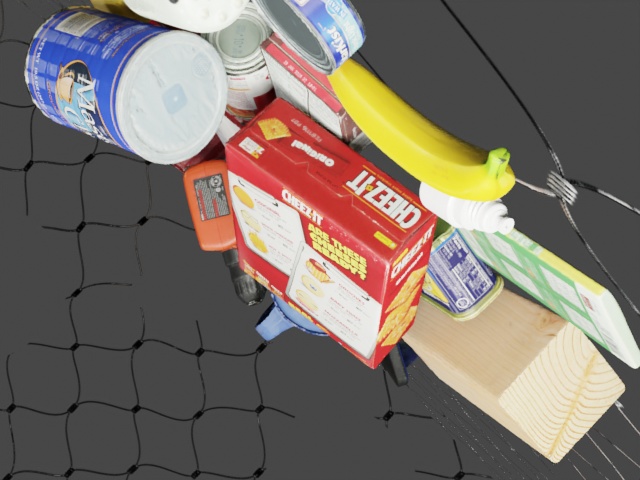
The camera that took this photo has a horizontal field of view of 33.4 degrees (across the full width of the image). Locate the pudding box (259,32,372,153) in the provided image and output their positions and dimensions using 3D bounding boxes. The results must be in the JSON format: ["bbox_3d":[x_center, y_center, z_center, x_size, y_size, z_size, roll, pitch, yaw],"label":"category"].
[{"bbox_3d":[0.001,-0.117,0.851,0.090,0.039,0.113,44,172,13],"label":"pudding box"}]

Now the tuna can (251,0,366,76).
[{"bbox_3d":[-0.010,-0.152,0.709,0.086,0.033,0.086,45,174,6],"label":"tuna can"}]

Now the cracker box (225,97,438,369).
[{"bbox_3d":[0.008,0.001,0.893,0.164,0.072,0.214,37,157,17],"label":"cracker box"}]

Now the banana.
[{"bbox_3d":[0.070,-0.071,0.717,0.198,0.037,0.069,37,151,46],"label":"banana"}]

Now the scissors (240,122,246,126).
[{"bbox_3d":[-0.008,-0.081,0.978,0.096,0.016,0.201,35,-169,6],"label":"scissors"}]

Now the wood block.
[{"bbox_3d":[0.162,0.102,0.956,0.090,0.091,0.206,47,173,-23],"label":"wood block"}]

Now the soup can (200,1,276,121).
[{"bbox_3d":[-0.061,-0.151,0.905,0.068,0.068,0.102,44,173,14],"label":"soup can"}]

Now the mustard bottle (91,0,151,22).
[{"bbox_3d":[-0.189,-0.269,0.878,0.058,0.096,0.191,6,152,29],"label":"mustard bottle"}]

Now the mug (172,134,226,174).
[{"bbox_3d":[-0.157,-0.146,1.383,0.117,0.082,0.093,46,-153,-3],"label":"mug"}]

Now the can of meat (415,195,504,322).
[{"bbox_3d":[0.101,0.013,0.941,0.084,0.057,0.102,52,171,-29],"label":"can of meat"}]

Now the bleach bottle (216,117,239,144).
[{"bbox_3d":[-0.103,-0.152,1.206,0.103,0.068,0.250,44,172,43],"label":"bleach bottle"}]

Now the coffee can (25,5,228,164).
[{"bbox_3d":[-0.157,-0.127,0.858,0.141,0.102,0.102,23,160,42],"label":"coffee can"}]

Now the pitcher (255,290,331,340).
[{"bbox_3d":[-0.003,0.043,1.337,0.149,0.145,0.243,1,-176,-1],"label":"pitcher"}]

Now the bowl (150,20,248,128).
[{"bbox_3d":[-0.101,-0.179,1.045,0.162,0.055,0.162,45,174,6],"label":"bowl"}]

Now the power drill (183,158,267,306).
[{"bbox_3d":[-0.111,-0.014,1.293,0.187,0.057,0.184,66,-171,-82],"label":"power drill"}]
